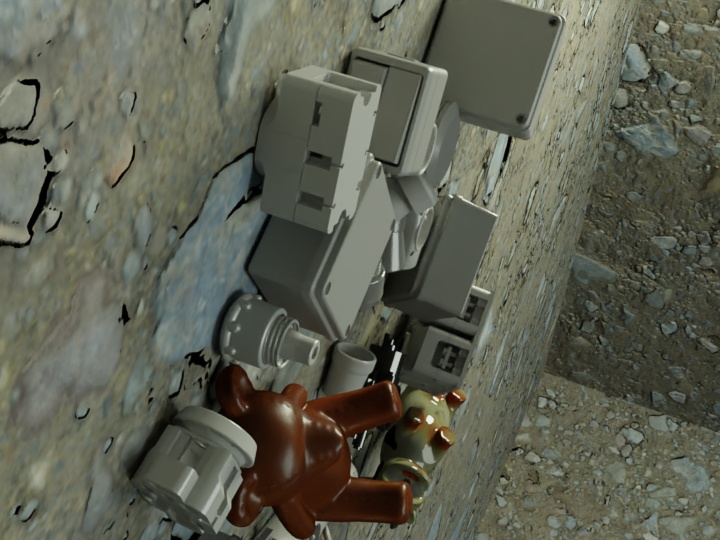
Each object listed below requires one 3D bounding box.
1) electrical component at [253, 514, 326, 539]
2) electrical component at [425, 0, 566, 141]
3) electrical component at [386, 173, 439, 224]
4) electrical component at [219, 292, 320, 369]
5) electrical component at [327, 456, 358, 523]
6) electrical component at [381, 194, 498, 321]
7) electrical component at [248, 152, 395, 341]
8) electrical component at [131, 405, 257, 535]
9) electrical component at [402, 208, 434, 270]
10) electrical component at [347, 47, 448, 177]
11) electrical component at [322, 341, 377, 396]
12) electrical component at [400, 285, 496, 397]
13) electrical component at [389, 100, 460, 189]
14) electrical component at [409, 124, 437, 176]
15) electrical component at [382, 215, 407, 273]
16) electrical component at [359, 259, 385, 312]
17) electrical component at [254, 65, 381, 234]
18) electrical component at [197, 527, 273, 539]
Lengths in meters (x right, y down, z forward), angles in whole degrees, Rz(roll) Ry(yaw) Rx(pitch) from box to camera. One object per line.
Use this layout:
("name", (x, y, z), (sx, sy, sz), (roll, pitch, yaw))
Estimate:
("electrical component", (-0.066, 0.250, 0.957), (0.077, 0.044, 0.079), (-41, 147, -62))
("electrical component", (0.118, -0.184, 0.967), (0.056, 0.109, 0.108), (19, 90, -78))
("electrical component", (0.031, -0.061, 0.881), (0.055, 0.045, 0.045), (-29, 164, 4))
("electrical component", (-0.058, 0.045, 0.703), (0.048, 0.062, 0.048), (18, 90, -75))
("electrical component", (-0.030, 0.191, 1.017), (0.077, 0.043, 0.079), (-27, 133, -69))
("electrical component", (0.075, -0.010, 1.047), (0.108, 0.056, 0.109), (-68, -167, -11))
("electrical component", (-0.024, -0.019, 0.759), (0.108, 0.056, 0.108), (70, 41, -67))
("electrical component", (-0.099, 0.121, 0.658), (0.057, 0.058, 0.078), (-61, 162, -26))
("electrical component", (0.045, -0.050, 0.994), (0.079, 0.044, 0.077), (-43, 148, -61))
("electrical component", (0.017, -0.109, 0.787), (0.061, 0.062, 0.096), (-22, 130, -70))
("electrical component", (-0.011, 0.094, 0.979), (0.046, 0.040, 0.040), (-69, 166, 17))
("electrical component", (0.085, 0.074, 1.175), (0.186, 0.060, 0.105), (114, -3, -80))
("electrical component", (0.053, -0.111, 0.932), (0.080, 0.051, 0.080), (18, 90, -75))
("electrical component", (0.028, -0.102, 0.844), (0.048, 0.055, 0.066), (-26, 133, -70))
("electrical component", (0.022, -0.036, 0.936), (0.044, 0.044, 0.065), (-44, 145, -60))
("electrical component", (0.000, 0.000, 0.895), (0.043, 0.043, 0.062), (-52, 154, -52))
("electrical component", (-0.029, -0.077, 0.671), (0.050, 0.056, 0.089), (-40, 146, -63))
("electrical component", (-0.104, 0.254, 0.790), (0.079, 0.063, 0.121), (-44, 149, -60))
